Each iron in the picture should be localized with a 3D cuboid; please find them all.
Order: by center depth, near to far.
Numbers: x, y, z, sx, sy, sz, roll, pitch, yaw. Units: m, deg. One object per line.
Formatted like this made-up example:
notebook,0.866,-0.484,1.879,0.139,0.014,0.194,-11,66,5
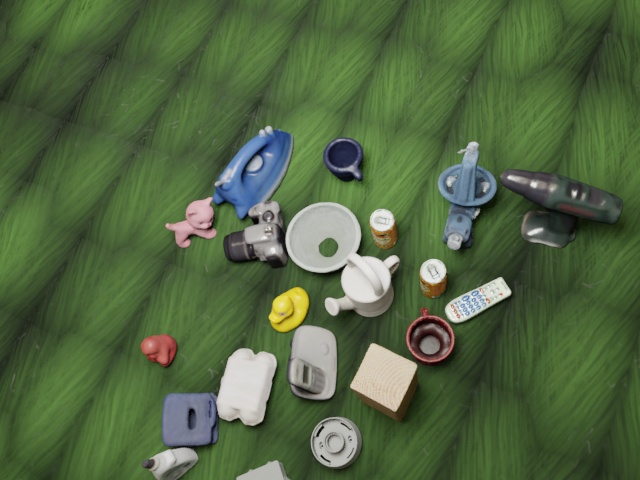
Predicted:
iron,-0.154,-0.186,1.346,0.118,0.142,0.258,29,76,20

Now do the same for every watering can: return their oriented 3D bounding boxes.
watering can,0.090,0.091,1.161,0.100,0.194,0.173,26,75,19

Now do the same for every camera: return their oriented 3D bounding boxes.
camera,-0.149,-0.011,1.296,0.136,0.101,0.143,-10,67,6

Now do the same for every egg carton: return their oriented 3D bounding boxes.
egg carton,-0.151,0.302,1.185,0.107,0.069,0.150,8,70,13

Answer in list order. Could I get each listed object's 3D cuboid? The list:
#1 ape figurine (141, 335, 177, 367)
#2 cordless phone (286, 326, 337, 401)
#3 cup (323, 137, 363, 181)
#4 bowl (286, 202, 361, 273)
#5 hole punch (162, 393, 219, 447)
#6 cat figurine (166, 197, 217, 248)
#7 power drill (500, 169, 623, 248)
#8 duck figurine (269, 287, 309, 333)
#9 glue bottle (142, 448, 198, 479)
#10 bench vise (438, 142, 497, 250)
ape figurine,-0.354,0.235,1.236,0.076,0.092,0.077,-35,66,-5
cordless phone,-0.024,0.234,1.127,0.094,0.185,0.147,-4,67,9
cup,0.066,-0.168,1.325,0.092,0.095,0.117,-34,66,-5
bowl,0.012,0.005,1.275,0.167,0.075,0.167,-4,67,9
hole punch,-0.262,0.364,1.168,0.101,0.091,0.108,-8,67,7
cat figurine,-0.294,-0.046,1.327,0.128,0.118,0.067,-21,66,1
power drill,0.467,-0.062,1.148,0.229,0.209,0.076,12,71,15
duck figurine,-0.071,0.142,1.227,0.077,0.086,0.105,33,77,21
glue bottle,-0.298,0.431,1.102,0.078,0.173,0.037,-38,66,-6
bench vise,0.309,-0.090,1.181,0.121,0.220,0.207,-6,67,8
